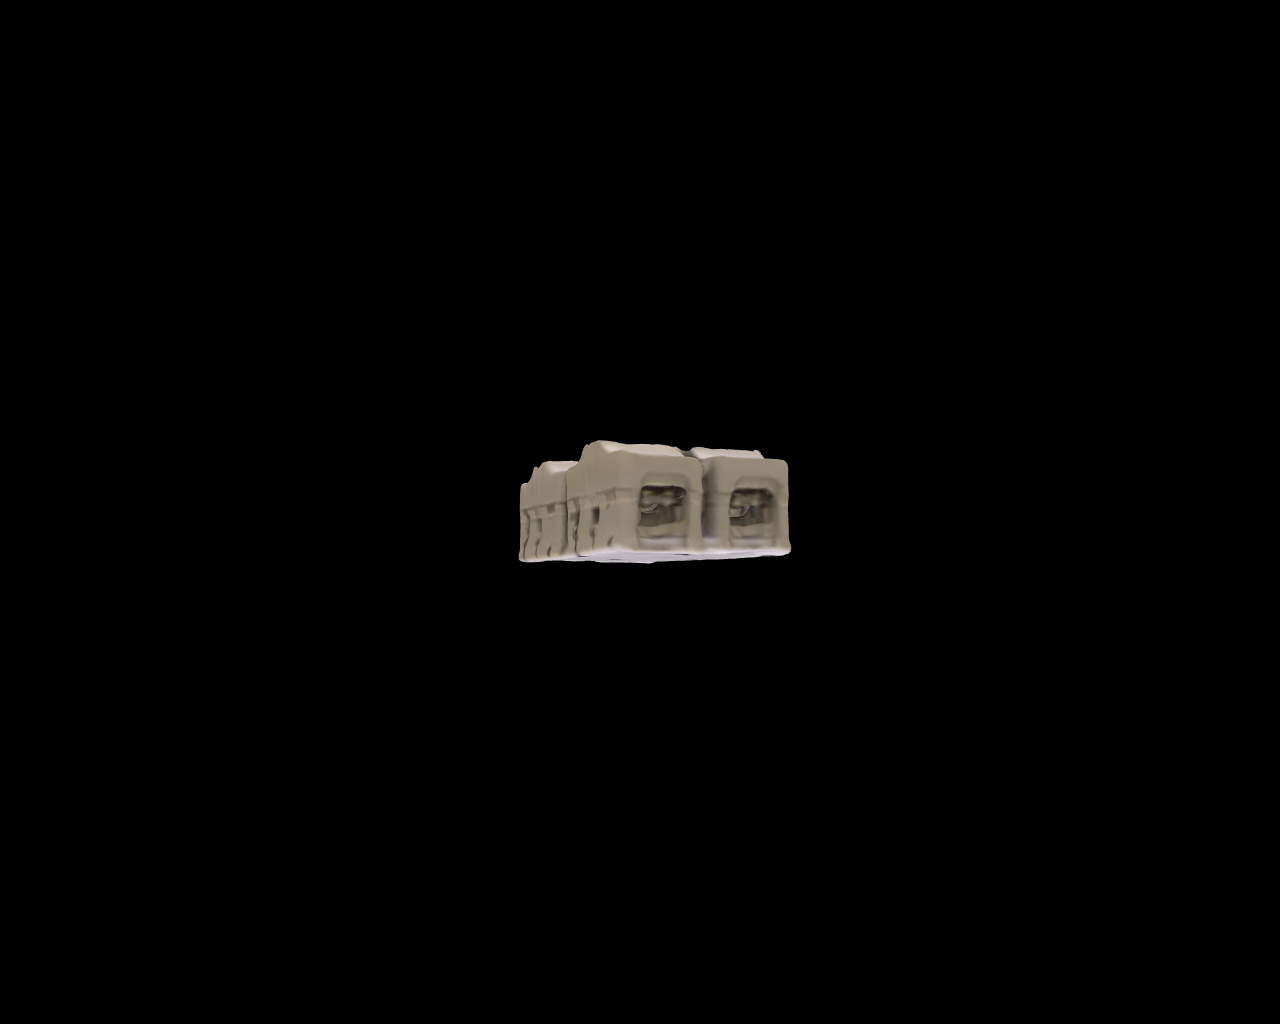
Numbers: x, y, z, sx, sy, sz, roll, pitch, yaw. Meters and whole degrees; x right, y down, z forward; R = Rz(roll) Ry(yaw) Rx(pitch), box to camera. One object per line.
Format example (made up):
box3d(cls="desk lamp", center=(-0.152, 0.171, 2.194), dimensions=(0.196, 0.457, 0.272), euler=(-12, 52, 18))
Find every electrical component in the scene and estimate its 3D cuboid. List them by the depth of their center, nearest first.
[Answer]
box3d(cls="electrical component", center=(0.001, -0.003, 0.650), dimensions=(0.105, 0.060, 0.186), euler=(2, -5, -24))
